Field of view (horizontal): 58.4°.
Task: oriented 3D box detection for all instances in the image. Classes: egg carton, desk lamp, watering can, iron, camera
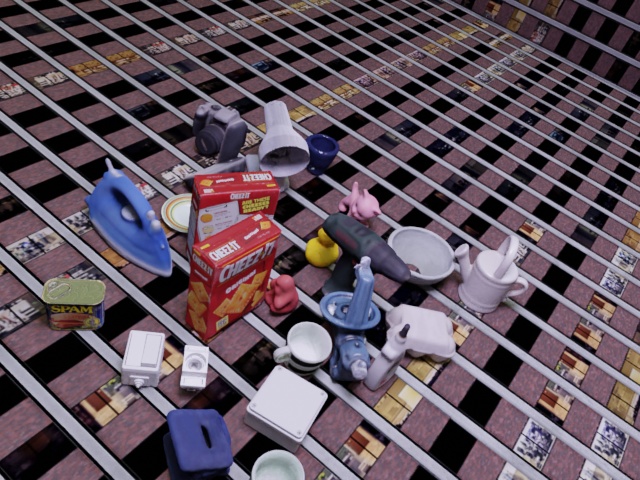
[{"bbox_3d":[0.208,0.195,1.195,0.150,0.069,0.107,12,43,-8],"label":"egg carton"},{"bbox_3d":[-0.111,-0.215,1.398,0.118,0.213,0.203,-2,46,-21],"label":"desk lamp"},{"bbox_3d":[0.388,0.068,1.297,0.173,0.194,0.101,9,43,-10],"label":"watering can"},{"bbox_3d":[-0.380,-0.050,1.187,0.257,0.141,0.119,42,47,23],"label":"iron"},{"bbox_3d":[-0.278,-0.293,1.501,0.143,0.101,0.137,27,43,9],"label":"camera"}]

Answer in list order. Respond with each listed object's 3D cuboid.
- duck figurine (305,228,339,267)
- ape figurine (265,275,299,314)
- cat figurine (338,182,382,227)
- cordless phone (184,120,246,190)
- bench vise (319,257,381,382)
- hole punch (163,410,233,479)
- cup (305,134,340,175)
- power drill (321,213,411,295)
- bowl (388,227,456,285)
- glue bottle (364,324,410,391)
[{"bbox_3d":[0.012,0.005,1.309,0.077,0.086,0.105,27,43,9],"label":"duck figurine"},{"bbox_3d":[-0.077,0.105,1.171,0.076,0.092,0.078,19,43,0],"label":"ape figurine"},{"bbox_3d":[0.102,-0.088,1.413,0.067,0.118,0.127,-2,47,-21],"label":"cat figurine"},{"bbox_3d":[-0.241,-0.197,1.354,0.094,0.185,0.148,37,46,19],"label":"cordless phone"},{"bbox_3d":[0.077,0.151,1.083,0.122,0.220,0.207,-9,49,-26],"label":"bench vise"},{"bbox_3d":[-0.191,0.321,0.910,0.101,0.091,0.108,-8,49,-26],"label":"hole punch"},{"bbox_3d":[-0.015,-0.222,1.526,0.118,0.095,0.091,3,45,-17],"label":"cup"},{"bbox_3d":[0.080,0.060,1.186,0.076,0.208,0.229,-21,56,-35],"label":"power drill"},{"bbox_3d":[0.228,0.050,1.348,0.167,0.075,0.167,10,43,-9],"label":"bowl"},{"bbox_3d":[0.135,0.213,1.075,0.037,0.173,0.078,38,46,20],"label":"glue bottle"}]
